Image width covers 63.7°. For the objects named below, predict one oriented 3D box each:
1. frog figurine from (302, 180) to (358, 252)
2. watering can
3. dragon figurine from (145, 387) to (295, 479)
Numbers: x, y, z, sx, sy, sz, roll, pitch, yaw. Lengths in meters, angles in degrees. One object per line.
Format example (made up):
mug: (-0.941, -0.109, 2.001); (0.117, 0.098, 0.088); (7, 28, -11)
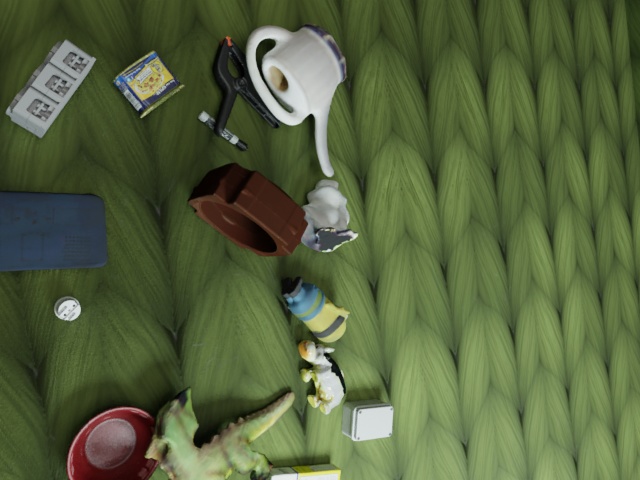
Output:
frog figurine: (0.004, -0.059, 1.170); (0.138, 0.120, 0.163); (-3, 55, -24)
watering can: (-0.022, -0.330, 1.146); (0.228, 0.104, 0.343); (-49, 116, -26)
dragon figurine: (-0.210, 0.385, 0.975); (0.419, 0.121, 0.239); (-53, 124, -41)
